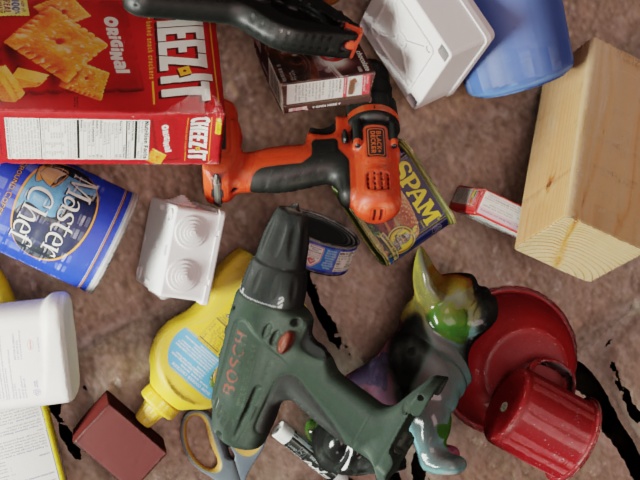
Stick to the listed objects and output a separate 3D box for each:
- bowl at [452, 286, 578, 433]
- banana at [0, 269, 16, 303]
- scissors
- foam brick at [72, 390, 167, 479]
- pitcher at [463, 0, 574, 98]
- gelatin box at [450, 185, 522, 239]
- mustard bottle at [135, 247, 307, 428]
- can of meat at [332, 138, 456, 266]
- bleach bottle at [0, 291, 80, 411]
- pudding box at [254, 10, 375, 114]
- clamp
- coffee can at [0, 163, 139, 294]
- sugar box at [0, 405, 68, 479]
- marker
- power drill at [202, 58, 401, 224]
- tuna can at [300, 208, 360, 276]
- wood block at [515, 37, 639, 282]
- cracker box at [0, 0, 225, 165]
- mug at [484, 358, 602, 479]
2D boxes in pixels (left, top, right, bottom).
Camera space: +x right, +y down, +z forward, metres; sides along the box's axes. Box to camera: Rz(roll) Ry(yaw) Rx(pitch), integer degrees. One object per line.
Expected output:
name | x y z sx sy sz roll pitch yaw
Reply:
bowl | 0.204 0.131 1.108 0.162 0.055 0.162 -1 97 -12
banana | -0.335 0.031 0.988 0.069 0.037 0.197 -46 107 -9
scissors | -0.070 0.249 1.081 0.096 0.016 0.201 -30 101 -8
foam brick | -0.194 0.194 1.029 0.078 0.053 0.051 44 86 -12
pitcher | 0.174 -0.268 1.020 0.144 0.149 0.243 -24 105 -28
gelatin box | 0.185 -0.026 1.078 0.089 0.073 0.030 23 90 -13
mustard bottle | -0.107 0.106 1.036 0.096 0.058 0.191 44 86 -19
can of meat | 0.072 -0.036 1.062 0.084 0.057 0.102 -34 101 -4
bleach bottle | -0.347 0.107 0.952 0.250 0.068 0.102 -5 98 -4
pudding box | -0.008 -0.169 1.003 0.090 0.113 0.039 -10 137 -12
clamp | -0.066 -0.208 0.950 0.210 0.164 0.036 24 128 0
coffee can | -0.249 -0.026 0.969 0.140 0.103 0.103 26 90 -13
sugar box | -0.289 0.228 1.017 0.093 0.048 0.176 -13 102 -12
marker | 0.001 0.229 1.093 0.121 0.020 0.020 41 86 -13
power drill | -0.017 -0.099 1.009 0.187 0.057 0.184 -1 55 -1
tuna can | -0.007 0.001 1.031 0.086 0.086 0.034 17 108 -14
wood block | 0.263 -0.079 1.036 0.090 0.091 0.206 23 63 -14
cracker box | -0.196 -0.148 0.939 0.213 0.072 0.164 -1 52 -11
mug | 0.218 0.168 1.047 0.081 0.093 0.117 29 61 -9
